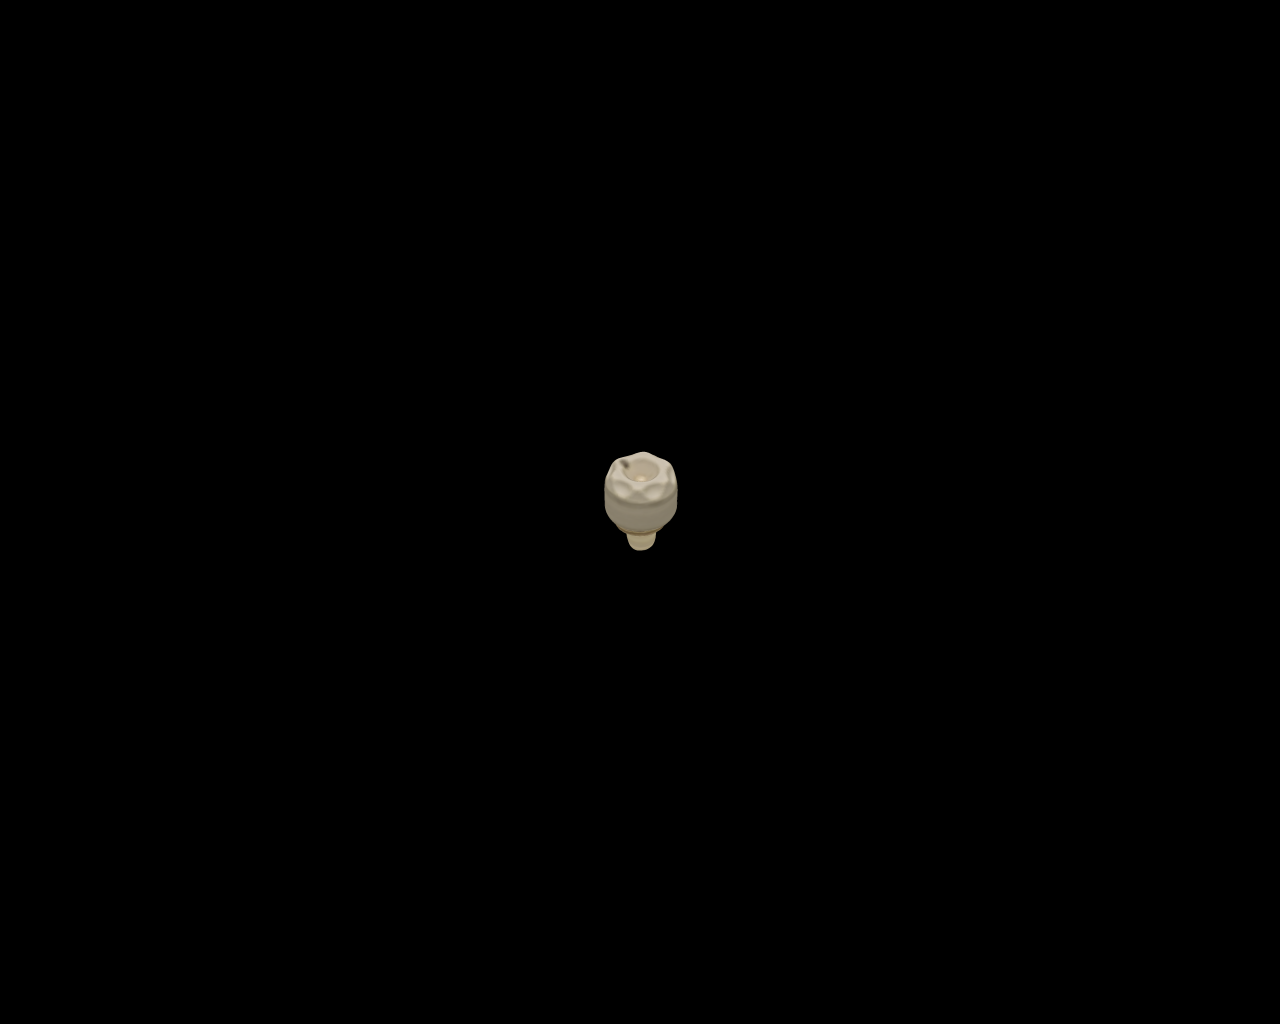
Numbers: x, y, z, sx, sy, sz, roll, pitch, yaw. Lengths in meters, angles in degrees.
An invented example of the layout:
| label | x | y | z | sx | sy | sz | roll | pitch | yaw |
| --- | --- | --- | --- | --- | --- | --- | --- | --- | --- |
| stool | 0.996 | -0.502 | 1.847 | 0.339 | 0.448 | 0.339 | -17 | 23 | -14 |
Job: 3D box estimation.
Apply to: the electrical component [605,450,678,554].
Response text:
| label | x | y | z | sx | sy | sz | roll | pitch | yaw |
| --- | --- | --- | --- | --- | --- | --- | --- | --- | --- |
| electrical component | 0.001 | -0.003 | 0.650 | 0.043 | 0.062 | 0.043 | 0 | 40 | 0 |
